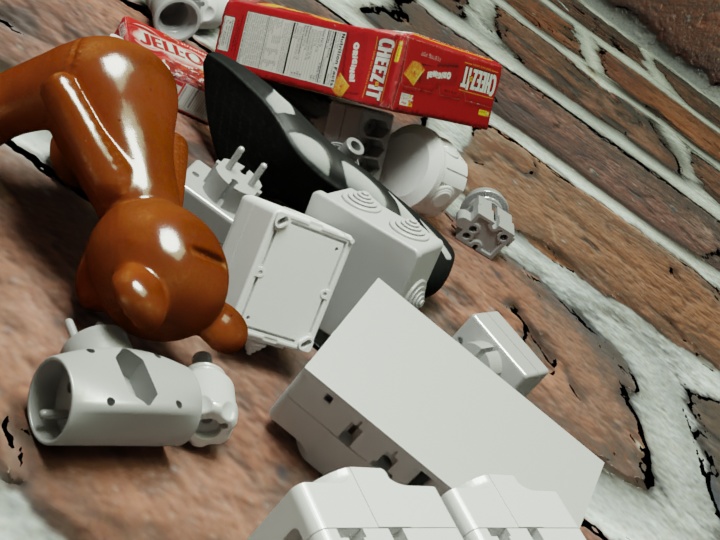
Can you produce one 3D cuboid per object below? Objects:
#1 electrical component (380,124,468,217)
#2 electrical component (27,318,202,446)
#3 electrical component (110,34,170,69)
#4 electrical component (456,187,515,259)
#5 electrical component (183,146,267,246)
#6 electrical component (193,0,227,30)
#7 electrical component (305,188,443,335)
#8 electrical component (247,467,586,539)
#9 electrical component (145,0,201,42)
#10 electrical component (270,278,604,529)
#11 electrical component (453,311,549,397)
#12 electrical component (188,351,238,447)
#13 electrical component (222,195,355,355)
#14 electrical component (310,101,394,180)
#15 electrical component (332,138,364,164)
[{"bbox_3d":[0.056,-0.091,0.997,0.051,0.080,0.080,17,33,-47],"label":"electrical component"},{"bbox_3d":[-0.132,0.055,0.559,0.077,0.043,0.079,10,38,-45],"label":"electrical component"},{"bbox_3d":[-0.173,-0.119,0.769,0.050,0.055,0.089,29,25,-23],"label":"electrical component"},{"bbox_3d":[0.123,-0.049,1.055,0.066,0.048,0.055,30,35,-17],"label":"electrical component"},{"bbox_3d":[-0.093,-0.050,0.741,0.066,0.076,0.047,36,26,-5],"label":"electrical component"},{"bbox_3d":[-0.146,-0.254,1.040,0.043,0.043,0.062,45,25,12],"label":"electrical component"},{"bbox_3d":[0.000,0.000,0.745,0.100,0.099,0.048,31,24,20],"label":"electrical component"},{"bbox_3d":[0.020,0.155,0.524,0.186,0.105,0.060,13,36,-42],"label":"electrical component"},{"bbox_3d":[-0.176,-0.244,0.988,0.044,0.044,0.065,16,29,-38],"label":"electrical component"},{"bbox_3d":[0.048,0.107,0.663,0.186,0.060,0.105,39,39,1],"label":"electrical component"},{"bbox_3d":[0.092,0.072,0.818,0.077,0.047,0.065,-3,47,-54],"label":"electrical component"},{"bbox_3d":[-0.088,0.069,0.606,0.035,0.035,0.061,25,26,-26],"label":"electrical component"},{"bbox_3d":[-0.058,0.007,0.693,0.062,0.096,0.061,20,4,-34],"label":"electrical component"},{"bbox_3d":[-0.019,-0.118,0.970,0.077,0.065,0.047,21,12,36],"label":"electrical component"},{"bbox_3d":[-0.021,-0.087,0.905,0.048,0.062,0.048,22,48,-27],"label":"electrical component"}]
